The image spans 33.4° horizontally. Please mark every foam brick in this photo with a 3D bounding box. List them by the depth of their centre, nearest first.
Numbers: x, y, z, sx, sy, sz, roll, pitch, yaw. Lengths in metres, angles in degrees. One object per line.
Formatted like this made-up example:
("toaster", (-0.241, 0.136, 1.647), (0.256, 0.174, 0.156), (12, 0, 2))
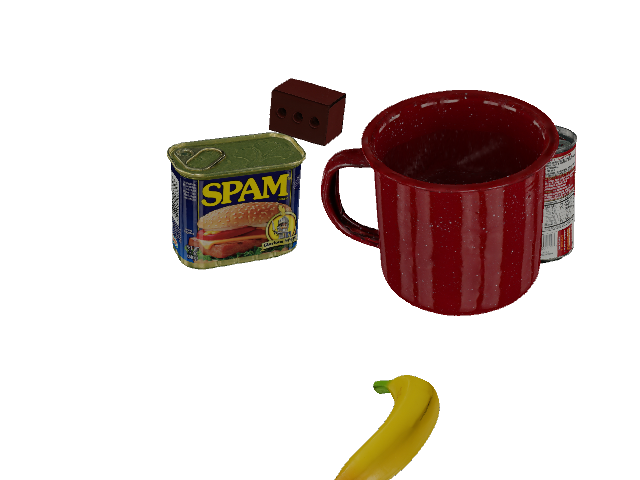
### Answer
("foam brick", (-0.016, -0.153, 1.269), (0.078, 0.053, 0.051), (18, 32, 20))

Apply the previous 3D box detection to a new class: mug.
("mug", (0.057, -0.018, 0.532), (0.117, 0.081, 0.093), (4, 37, 13))

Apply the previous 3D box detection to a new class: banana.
("banana", (0.061, 0.154, 0.868), (0.070, 0.037, 0.197), (-31, 6, 21))

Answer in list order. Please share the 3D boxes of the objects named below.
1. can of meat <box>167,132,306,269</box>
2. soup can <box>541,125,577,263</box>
("can of meat", (-0.065, -0.030, 0.822), (0.102, 0.084, 0.057), (-9, 32, -21))
("soup can", (0.182, -0.040, 0.906), (0.068, 0.102, 0.068), (-5, 25, 2))
